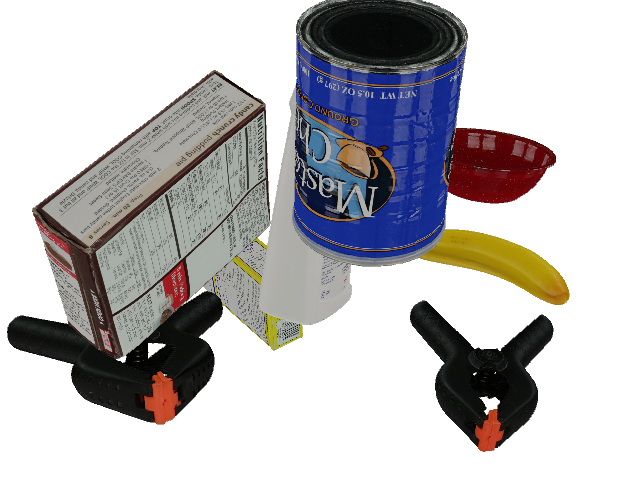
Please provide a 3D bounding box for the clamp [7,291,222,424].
[{"bbox_3d":[-0.120,0.076,0.749,0.164,0.036,0.210,-10,15,-24],"label":"clamp"}]

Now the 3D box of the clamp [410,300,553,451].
[{"bbox_3d":[0.141,0.103,0.851,0.120,0.039,0.171,-3,32,-2],"label":"clamp"}]

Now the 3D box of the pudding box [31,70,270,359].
[{"bbox_3d":[-0.072,-0.011,0.493,0.039,0.113,0.090,32,-31,22],"label":"pudding box"}]

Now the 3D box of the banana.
[{"bbox_3d":[0.164,0.023,1.050,0.198,0.037,0.069,14,41,36],"label":"banana"}]

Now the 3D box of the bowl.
[{"bbox_3d":[0.194,-0.085,1.267,0.162,0.055,0.162,5,23,-2],"label":"bowl"}]

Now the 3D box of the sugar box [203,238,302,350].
[{"bbox_3d":[-0.087,0.034,1.154,0.048,0.093,0.176,-23,40,-26],"label":"sugar box"}]

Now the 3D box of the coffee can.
[{"bbox_3d":[0.034,-0.069,0.672,0.103,0.140,0.103,1,37,-1],"label":"coffee can"}]

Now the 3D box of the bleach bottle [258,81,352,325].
[{"bbox_3d":[0.001,-0.058,0.930,0.068,0.251,0.102,16,21,20],"label":"bleach bottle"}]
